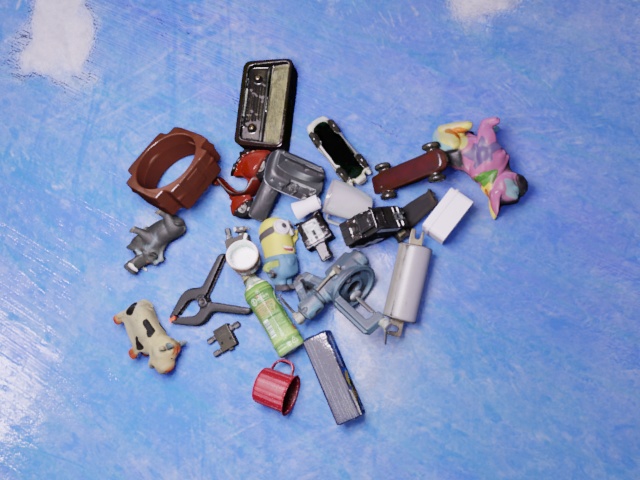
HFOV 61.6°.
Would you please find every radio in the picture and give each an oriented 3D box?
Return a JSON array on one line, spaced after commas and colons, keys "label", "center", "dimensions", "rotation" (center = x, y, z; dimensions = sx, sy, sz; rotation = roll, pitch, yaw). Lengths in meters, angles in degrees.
[{"label": "radio", "center": [-0.135, -0.333, 1.350], "dimensions": [0.131, 0.073, 0.229], "rotation": [4, 81, 13]}]

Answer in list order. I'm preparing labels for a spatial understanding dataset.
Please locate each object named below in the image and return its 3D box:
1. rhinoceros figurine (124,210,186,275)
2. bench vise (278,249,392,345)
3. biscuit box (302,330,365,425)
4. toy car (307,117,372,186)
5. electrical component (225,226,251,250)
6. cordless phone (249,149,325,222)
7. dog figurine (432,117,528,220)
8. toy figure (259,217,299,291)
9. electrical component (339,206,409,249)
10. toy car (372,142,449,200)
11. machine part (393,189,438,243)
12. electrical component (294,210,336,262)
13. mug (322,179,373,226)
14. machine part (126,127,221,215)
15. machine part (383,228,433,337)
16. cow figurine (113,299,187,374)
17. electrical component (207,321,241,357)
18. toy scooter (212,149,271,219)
[{"label": "rhinoceros figurine", "center": [-0.422, 0.006, 1.363], "dimensions": [0.190, 0.073, 0.112], "rotation": [-42, 85, 1]}, {"label": "bench vise", "center": [0.053, 0.134, 1.185], "dimensions": [0.224, 0.128, 0.241], "rotation": [-36, 50, -17]}, {"label": "biscuit box", "center": [0.031, 0.304, 1.207], "dimensions": [0.063, 0.059, 0.202], "rotation": [-26, 76, 8]}, {"label": "toy car", "center": [0.045, -0.213, 1.298], "dimensions": [0.073, 0.056, 0.202], "rotation": [-36, 76, -1]}, {"label": "electrical component", "center": [-0.196, 0.011, 1.318], "dimensions": [0.078, 0.045, 0.102], "rotation": [-11, 78, 9]}, {"label": "cordless phone", "center": [-0.080, -0.111, 1.290], "dimensions": [0.146, 0.089, 0.184], "rotation": [21, 109, -23]}, {"label": "dog figurine", "center": [0.352, -0.153, 1.191], "dimensions": [0.192, 0.108, 0.219], "rotation": [-7, 82, 11]}, {"label": "toy figure", "center": [-0.099, 0.033, 1.275], "dimensions": [0.089, 0.082, 0.180], "rotation": [-8, 82, 13]}, {"label": "electrical component", "center": [0.113, -0.027, 1.207], "dimensions": [0.134, 0.115, 0.058], "rotation": [-31, 70, 43]}, {"label": "toy car", "center": [0.204, -0.153, 1.223], "dimensions": [0.202, 0.053, 0.089], "rotation": [-21, 79, 43]}, {"label": "machine part", "center": [0.213, -0.060, 1.237], "dimensions": [0.139, 0.039, 0.084], "rotation": [-43, 65, 14]}, {"label": "electrical component", "center": [-0.003, -0.004, 1.275], "dimensions": [0.075, 0.047, 0.119], "rotation": [-33, 75, 6]}, {"label": "mug", "center": [0.064, -0.077, 1.256], "dimensions": [0.107, 0.081, 0.109], "rotation": [17, 116, -4]}, {"label": "machine part", "center": [-0.359, -0.171, 1.330], "dimensions": [0.202, 0.087, 0.201], "rotation": [25, 72, 34]}, {"label": "machine part", "center": [0.196, 0.095, 1.195], "dimensions": [0.079, 0.079, 0.243], "rotation": [12, 84, 15]}, {"label": "cow figurine", "center": [-0.406, 0.234, 1.304], "dimensions": [0.127, 0.085, 0.195], "rotation": [-37, 73, 19]}, {"label": "electrical component", "center": [-0.226, 0.237, 1.298], "dimensions": [0.094, 0.021, 0.063], "rotation": [-33, 75, 5]}, {"label": "toy scooter", "center": [-0.195, -0.153, 1.334], "dimensions": [0.135, 0.075, 0.183], "rotation": [29, 92, 17]}]
